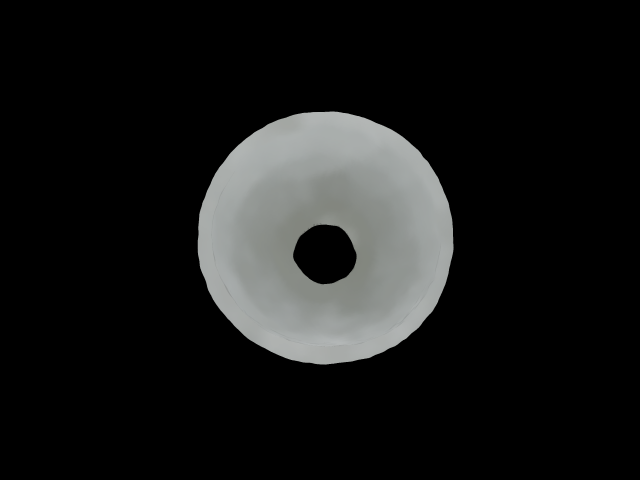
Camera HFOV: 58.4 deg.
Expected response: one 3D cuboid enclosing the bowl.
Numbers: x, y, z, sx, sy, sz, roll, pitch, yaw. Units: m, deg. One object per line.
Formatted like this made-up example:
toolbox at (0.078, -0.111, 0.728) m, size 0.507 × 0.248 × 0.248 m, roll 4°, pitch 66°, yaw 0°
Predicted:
bowl at (0.004, 0.001, 0.400) m, size 0.167 × 0.075 × 0.167 m, roll 0°, pitch 78°, yaw 0°
